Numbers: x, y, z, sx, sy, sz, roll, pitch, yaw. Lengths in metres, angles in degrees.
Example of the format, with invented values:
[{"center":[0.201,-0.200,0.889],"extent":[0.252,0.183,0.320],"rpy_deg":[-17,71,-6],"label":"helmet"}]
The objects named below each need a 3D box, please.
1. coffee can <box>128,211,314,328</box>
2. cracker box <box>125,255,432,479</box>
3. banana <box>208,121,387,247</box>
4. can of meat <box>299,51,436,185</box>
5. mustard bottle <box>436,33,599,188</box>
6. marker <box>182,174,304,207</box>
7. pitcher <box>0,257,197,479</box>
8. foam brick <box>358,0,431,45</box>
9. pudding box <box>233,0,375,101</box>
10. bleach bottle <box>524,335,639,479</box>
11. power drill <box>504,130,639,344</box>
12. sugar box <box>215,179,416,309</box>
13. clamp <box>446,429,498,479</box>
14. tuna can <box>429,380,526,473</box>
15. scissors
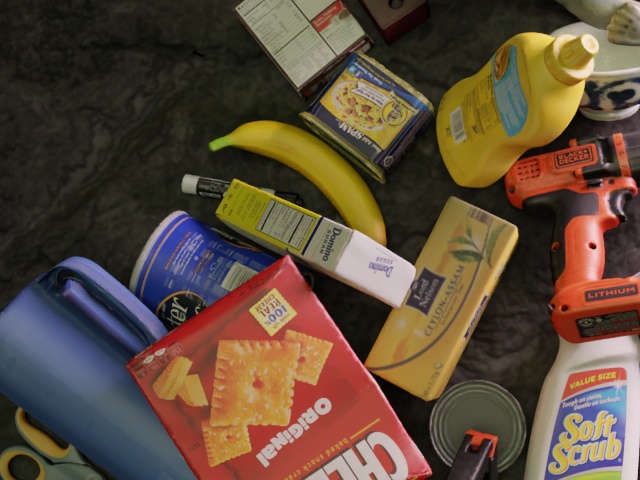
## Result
[{"center":[-0.090,0.047,0.987],"extent":[0.140,0.102,0.103],"rpy_deg":[25,88,12],"label":"coffee can"},{"center":[-0.034,0.145,0.879],"extent":[0.164,0.072,0.214],"rpy_deg":[-33,86,-2],"label":"cracker box"},{"center":[-0.008,-0.061,1.016],"extent":[0.198,0.037,0.069],"rpy_deg":[32,83,10],"label":"banana"},{"center":[0.046,-0.117,1.005],"extent":[0.102,0.057,0.084],"rpy_deg":[39,89,13],"label":"can of meat"},{"center":[0.172,-0.122,0.916],"extent":[0.058,0.192,0.096],"rpy_deg":[3,69,-25],"label":"mustard bottle"},{"center":[-0.075,-0.045,1.038],"extent":[0.121,0.020,0.020],"rpy_deg":[10,85,11],"label":"marker"},{"center":[-0.183,0.136,0.978],"extent":[0.243,0.149,0.145],"rpy_deg":[36,78,9],"label":"pitcher"},{"center":[0.063,-0.237,1.018],"extent":[0.053,0.051,0.078],"rpy_deg":[-33,78,5],"label":"foam brick"},{"center":[-0.016,-0.208,1.037],"extent":[0.090,0.039,0.113],"rpy_deg":[-38,77,5],"label":"pudding box"},{"center":[0.227,0.161,0.935],"extent":[0.102,0.068,0.251],"rpy_deg":[4,82,10],"label":"bleach bottle"},{"center":[0.257,-0.011,0.916],"extent":[0.185,0.057,0.187],"rpy_deg":[-13,52,18],"label":"power drill"},{"center":[-0.006,0.001,0.939],"extent":[0.176,0.093,0.048],"rpy_deg":[21,83,47],"label":"sugar box"},{"center":[0.116,0.248,0.895],"extent":[0.039,0.120,0.171],"rpy_deg":[6,91,24],"label":"clamp"},{"center":[0.143,0.169,0.963],"extent":[0.086,0.033,0.086],"rpy_deg":[-1,83,11],"label":"tuna can"},{"center":[-0.235,0.243,1.035],"extent":[0.096,0.016,0.202],"rpy_deg":[-46,78,4],"label":"scissors"}]
